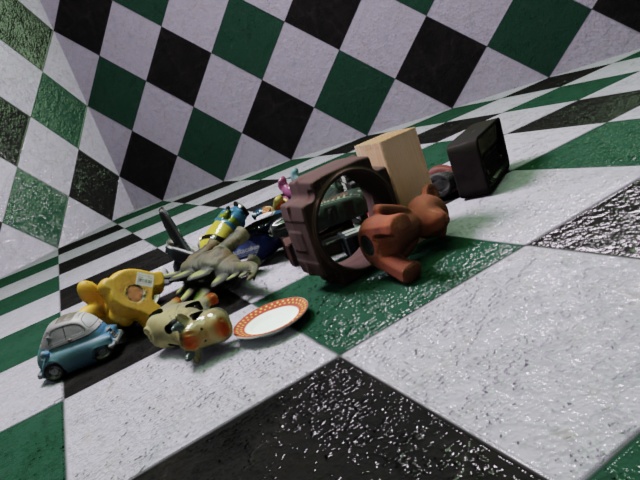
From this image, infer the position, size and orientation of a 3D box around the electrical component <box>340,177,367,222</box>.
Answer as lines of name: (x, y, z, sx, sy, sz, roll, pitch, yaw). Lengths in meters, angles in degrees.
electrical component: (0.097, -0.115, 1.315, 0.058, 0.134, 0.115, -23, 17, -8)

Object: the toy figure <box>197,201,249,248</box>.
toy figure: (-0.264, -0.026, 1.479, 0.180, 0.082, 0.089, -52, 19, -22)

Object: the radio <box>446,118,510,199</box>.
radio: (0.368, -0.189, 1.228, 0.073, 0.131, 0.229, -9, 18, 35)

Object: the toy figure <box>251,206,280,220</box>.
toy figure: (-0.117, -0.060, 1.466, 0.155, 0.064, 0.058, 17, 53, 25)

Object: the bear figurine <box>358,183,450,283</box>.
bear figurine: (0.167, -0.019, 0.920, 0.196, 0.120, 0.132, -21, 17, -26)

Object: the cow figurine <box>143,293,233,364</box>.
cow figurine: (-0.221, 0.144, 0.893, 0.195, 0.085, 0.127, -9, 16, 39)

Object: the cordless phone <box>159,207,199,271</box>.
cordless phone: (-0.404, -0.011, 1.497, 0.089, 0.184, 0.147, -27, 16, -8)

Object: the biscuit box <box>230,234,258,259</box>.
biscuit box: (-0.141, -0.006, 1.373, 0.203, 0.062, 0.059, -17, 15, 12)

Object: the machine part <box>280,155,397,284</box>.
machine part: (0.045, -0.037, 0.964, 0.201, 0.200, 0.087, -28, 19, -29)

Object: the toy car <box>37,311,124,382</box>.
toy car: (-0.464, 0.189, 1.015, 0.162, 0.102, 0.109, -22, 15, 1)

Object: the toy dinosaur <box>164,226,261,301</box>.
toy dinosaur: (-0.225, 0.066, 1.160, 0.198, 0.105, 0.472, -40, 14, -35)

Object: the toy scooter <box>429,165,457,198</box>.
toy scooter: (0.270, -0.140, 1.302, 0.184, 0.075, 0.135, -14, 14, 40)

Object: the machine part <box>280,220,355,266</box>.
machine part: (-0.002, -0.004, 1.197, 0.179, 0.056, 0.179, -17, 16, 5)

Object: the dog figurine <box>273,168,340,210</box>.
dog figurine: (-0.014, -0.102, 1.497, 0.219, 0.191, 0.108, 25, 31, 20)

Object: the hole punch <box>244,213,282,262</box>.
hole punch: (-0.120, -0.006, 1.263, 0.116, 0.092, 0.142, -20, 7, 34)

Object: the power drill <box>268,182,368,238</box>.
power drill: (-0.006, -0.076, 1.200, 0.232, 0.085, 0.207, -16, 13, -1)

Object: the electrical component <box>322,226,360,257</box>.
electrical component: (0.064, 0.005, 1.090, 0.119, 0.047, 0.075, -23, 14, -11)

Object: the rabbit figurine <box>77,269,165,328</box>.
rabbit figurine: (-0.417, 0.139, 1.109, 0.162, 0.122, 0.173, 5, -26, -32)
